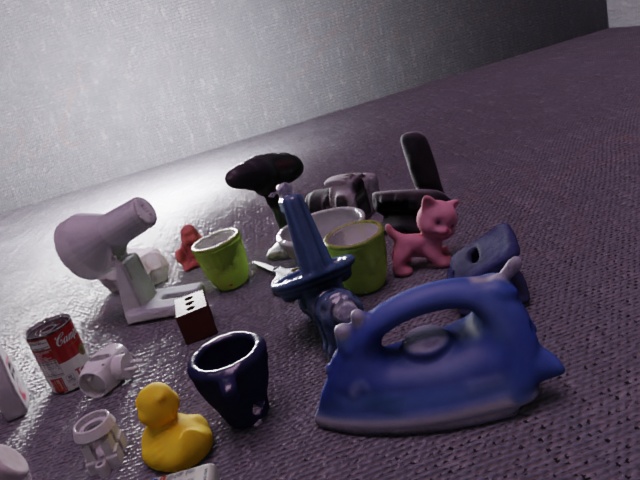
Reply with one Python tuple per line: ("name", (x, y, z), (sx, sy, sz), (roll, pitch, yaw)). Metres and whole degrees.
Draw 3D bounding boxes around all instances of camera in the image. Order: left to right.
("camera", (0.043, -0.095, 1.238), (0.136, 0.101, 0.143), (-3, 24, 33))

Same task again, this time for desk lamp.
("desk lamp", (-0.343, 0.035, 1.028), (0.203, 0.214, 0.118), (-11, 21, 14))

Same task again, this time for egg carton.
("egg carton", (-0.389, 0.064, 1.200), (0.149, 0.069, 0.107), (-1, 25, 37))

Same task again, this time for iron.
("iron", (0.102, 0.108, 0.588), (0.258, 0.142, 0.118), (-15, 20, 4))

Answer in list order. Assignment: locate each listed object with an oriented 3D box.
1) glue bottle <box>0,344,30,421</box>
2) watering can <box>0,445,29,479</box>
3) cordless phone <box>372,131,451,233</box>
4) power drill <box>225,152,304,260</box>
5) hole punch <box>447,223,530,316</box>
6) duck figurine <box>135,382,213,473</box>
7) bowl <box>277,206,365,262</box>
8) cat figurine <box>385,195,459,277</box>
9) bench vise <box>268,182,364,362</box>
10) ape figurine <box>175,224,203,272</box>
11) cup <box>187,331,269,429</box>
("glue bottle", (-0.471, 0.172, 0.822), (0.037, 0.173, 0.078), (-25, 22, -23))
("watering can", (-0.348, 0.245, 0.499), (0.100, 0.194, 0.173), (4, 28, 43))
("cordless phone", (0.161, -0.110, 1.060), (0.147, 0.185, 0.094), (0, 25, 37))
("power drill", (-0.088, -0.073, 1.123), (0.075, 0.209, 0.230), (-6, 22, 27))
("hole punch", (0.218, 0.037, 0.762), (0.101, 0.091, 0.108), (-12, 20, 13))
("duck figurine", (-0.170, 0.201, 0.637), (0.104, 0.086, 0.078), (6, 29, 46))
("bowl", (0.010, 0.004, 1.039), (0.167, 0.075, 0.167), (-14, 20, 6))
("cat figurine", (0.165, -0.016, 0.905), (0.127, 0.118, 0.067), (-14, 20, 7))
("bench vise", (0.007, 0.034, 0.745), (0.122, 0.220, 0.206), (-28, 23, -28))
("ape figurine", (-0.272, 0.010, 1.219), (0.077, 0.092, 0.076), (-9, 21, 20))
("cup", (-0.091, 0.170, 0.644), (0.092, 0.095, 0.117), (-18, 20, -6))
